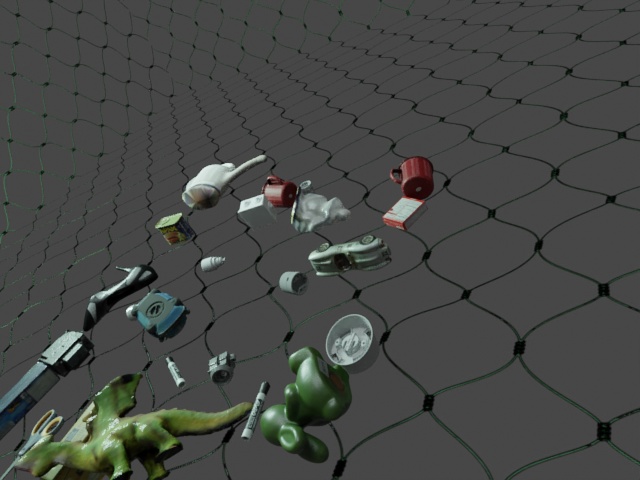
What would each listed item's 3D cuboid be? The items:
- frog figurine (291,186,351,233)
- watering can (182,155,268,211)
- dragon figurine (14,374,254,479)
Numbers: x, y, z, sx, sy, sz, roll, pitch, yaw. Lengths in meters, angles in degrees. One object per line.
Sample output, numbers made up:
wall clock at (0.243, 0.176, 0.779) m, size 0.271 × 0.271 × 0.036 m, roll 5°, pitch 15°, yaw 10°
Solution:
frog figurine at (0.004, -0.071, 1.419) m, size 0.159 × 0.120 × 0.140 m, roll 12°, pitch 27°, yaw -1°
watering can at (-0.369, -0.220, 1.905) m, size 0.346 × 0.102 × 0.230 m, roll -12°, pitch 35°, yaw 26°
dragon figurine at (-0.357, 0.350, 0.994) m, size 0.414 × 0.119 × 0.247 m, roll -24°, pitch 48°, yaw -24°
